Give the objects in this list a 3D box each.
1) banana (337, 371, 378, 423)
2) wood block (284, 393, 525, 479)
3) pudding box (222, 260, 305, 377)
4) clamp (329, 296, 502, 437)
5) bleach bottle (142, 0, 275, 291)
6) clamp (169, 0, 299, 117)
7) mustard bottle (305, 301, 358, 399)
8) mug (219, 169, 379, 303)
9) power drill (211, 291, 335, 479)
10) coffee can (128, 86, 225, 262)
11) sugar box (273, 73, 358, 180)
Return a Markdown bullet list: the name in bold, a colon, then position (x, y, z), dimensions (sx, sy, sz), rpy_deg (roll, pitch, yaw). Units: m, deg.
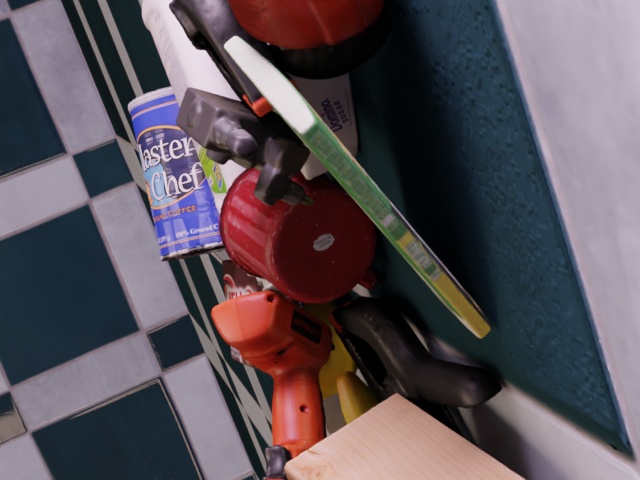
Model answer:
- **banana**: position (0.048, 0.212, 0.916), dimensions (0.069, 0.037, 0.198), rpy_deg (16, -115, -51)
- **wood block**: position (0.077, 0.178, 0.587), dimensions (0.206, 0.090, 0.090), rpy_deg (26, 142, 57)
- **pudding box**: position (-0.048, 0.062, 0.906), dimensions (0.114, 0.039, 0.090), rpy_deg (-176, 78, -66)
- **clamp**: position (0.065, 0.094, 0.703), dimensions (0.210, 0.036, 0.164), rpy_deg (50, 159, 43)
- **bleach bottle**: position (-0.071, -0.082, 0.833), dimensions (0.103, 0.068, 0.251), rpy_deg (138, 114, -76)
- **clamp**: position (-0.064, -0.130, 0.629), dimensions (0.171, 0.039, 0.120), rpy_deg (57, -178, 23)
- **mustard bottle**: position (-0.029, 0.050, 0.987), dimensions (0.096, 0.058, 0.192), rpy_deg (81, 162, -45)
- **mug**: position (-0.005, 0.001, 0.741), dimensions (0.117, 0.093, 0.082), rpy_deg (39, 177, -29)
- **power drill**: position (-0.031, 0.134, 0.720), dimensions (0.184, 0.057, 0.187), rpy_deg (40, -140, -57)
- **coffee can**: position (-0.104, -0.060, 0.938), dimensions (0.103, 0.102, 0.140), rpy_deg (158, 100, -79)
- **sugar box**: position (-0.034, -0.129, 0.701), dimensions (0.176, 0.048, 0.093), rpy_deg (52, 162, 39)
